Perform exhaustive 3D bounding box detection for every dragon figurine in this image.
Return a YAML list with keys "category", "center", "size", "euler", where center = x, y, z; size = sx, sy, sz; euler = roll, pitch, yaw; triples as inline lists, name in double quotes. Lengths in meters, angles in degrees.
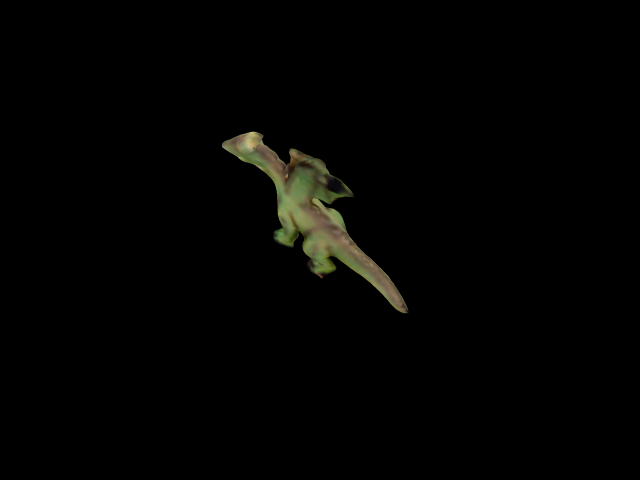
- category: "dragon figurine"
  center: [0.003, -0.043, 0.850]
  size: [0.413, 0.123, 0.238]
  euler: [37, -17, 14]
